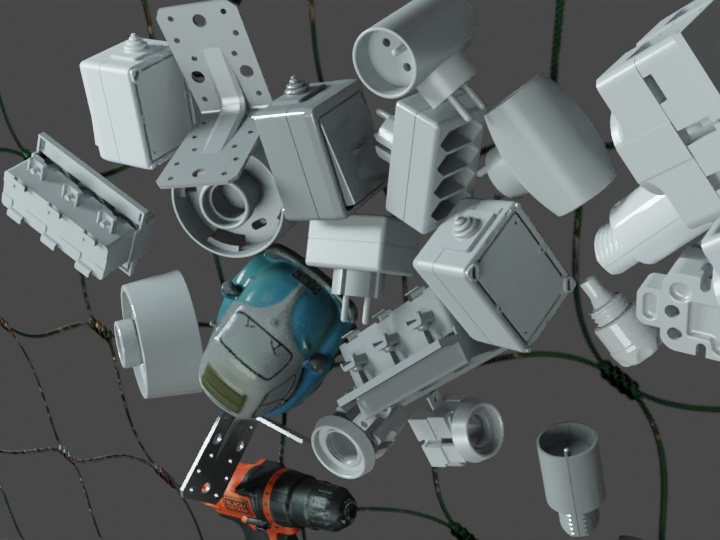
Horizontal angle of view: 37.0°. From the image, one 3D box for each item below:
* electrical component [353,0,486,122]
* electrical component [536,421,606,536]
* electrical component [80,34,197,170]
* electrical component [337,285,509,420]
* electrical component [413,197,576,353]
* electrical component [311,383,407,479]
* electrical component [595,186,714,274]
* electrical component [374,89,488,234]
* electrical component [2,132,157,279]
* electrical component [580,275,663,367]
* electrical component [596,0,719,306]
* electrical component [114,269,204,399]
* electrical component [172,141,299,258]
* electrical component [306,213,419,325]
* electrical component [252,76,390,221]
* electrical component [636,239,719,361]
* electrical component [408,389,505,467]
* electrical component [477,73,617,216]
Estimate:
[{"bbox_3d":[0.046,-0.124,0.648,0.079,0.077,0.043,50,136,-3],"label":"electrical component"},{"bbox_3d":[0.155,0.155,0.777,0.043,0.043,0.081,6,122,35],"label":"electrical component"},{"bbox_3d":[-0.170,-0.134,0.817,0.061,0.062,0.096,14,126,30],"label":"electrical component"},{"bbox_3d":[0.041,0.055,0.780,0.121,0.079,0.063,-36,73,45],"label":"electrical component"},{"bbox_3d":[0.081,-0.002,0.690,0.061,0.061,0.096,11,148,53],"label":"electrical component"},{"bbox_3d":[-0.003,0.132,0.872,0.058,0.057,0.078,38,135,11],"label":"electrical component"},{"bbox_3d":[0.172,-0.027,0.641,0.043,0.043,0.081,49,136,0],"label":"electrical component"},{"bbox_3d":[0.036,-0.081,0.706,0.076,0.047,0.083,36,138,34],"label":"electrical component"},{"bbox_3d":[-0.245,-0.051,0.930,0.121,0.063,0.078,36,134,12],"label":"electrical component"},{"bbox_3d":[0.165,0.030,0.692,0.061,0.035,0.035,52,136,0],"label":"electrical component"},{"bbox_3d":[0.207,-0.047,0.556,0.060,0.105,0.186,-28,99,45],"label":"electrical component"},{"bbox_3d":[-0.175,0.058,0.915,0.108,0.060,0.108,169,90,-71],"label":"electrical component"},{"bbox_3d":[-0.092,-0.060,0.818,0.099,0.064,0.099,7,116,15],"label":"electrical component"},{"bbox_3d":[0.000,0.000,0.765,0.066,0.047,0.076,5,89,35],"label":"electrical component"},{"bbox_3d":[-0.024,-0.088,0.736,0.061,0.062,0.096,1,119,37],"label":"electrical component"},{"bbox_3d":[0.210,0.014,0.630,0.078,0.057,0.058,13,126,30],"label":"electrical component"},{"bbox_3d":[0.075,0.121,0.814,0.055,0.048,0.066,-10,113,49],"label":"electrical component"},{"bbox_3d":[0.105,-0.069,0.664,0.077,0.043,0.079,53,136,-4],"label":"electrical component"}]
